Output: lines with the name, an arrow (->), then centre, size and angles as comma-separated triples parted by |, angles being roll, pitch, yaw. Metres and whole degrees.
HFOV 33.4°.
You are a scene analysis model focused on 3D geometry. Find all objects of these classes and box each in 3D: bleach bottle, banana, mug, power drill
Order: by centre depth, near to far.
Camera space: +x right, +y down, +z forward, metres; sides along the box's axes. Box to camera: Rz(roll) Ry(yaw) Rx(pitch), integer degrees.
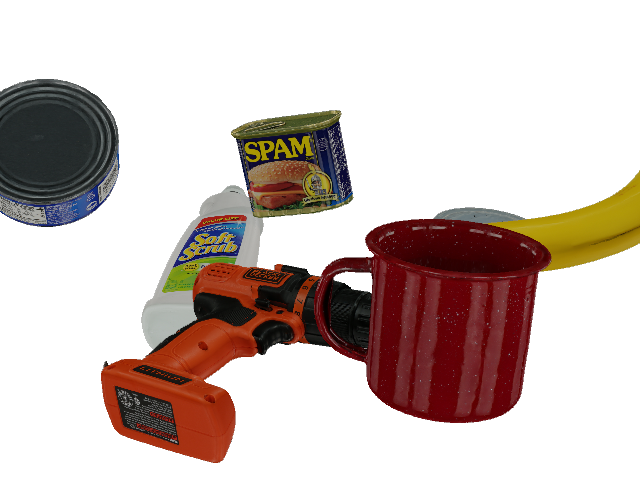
mug -> 0.054, 0.039, 0.548 | 0.117, 0.081, 0.093 | 5, 17, 4
banana -> 0.178, -0.012, 0.734 | 0.197, 0.037, 0.070 | -21, 34, -23
power drill -> -0.050, 0.081, 0.768 | 0.185, 0.057, 0.187 | 8, 28, 30
bleach bottle -> -0.120, 0.019, 1.166 | 0.102, 0.068, 0.250 | 0, 35, 5

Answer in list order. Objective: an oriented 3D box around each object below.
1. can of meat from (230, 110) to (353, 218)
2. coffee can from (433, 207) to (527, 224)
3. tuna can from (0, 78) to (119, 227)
can of meat -> -0.024, -0.070, 0.994 | 0.102, 0.084, 0.057 | -4, 18, 24
coffee can -> 0.145, 0.053, 0.984 | 0.103, 0.140, 0.103 | 5, 23, -2
tuna can -> -0.163, -0.052, 0.636 | 0.086, 0.086, 0.034 | 0, -27, -8
